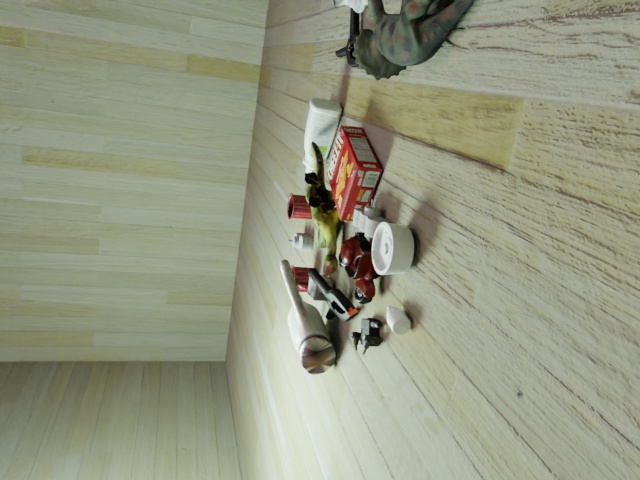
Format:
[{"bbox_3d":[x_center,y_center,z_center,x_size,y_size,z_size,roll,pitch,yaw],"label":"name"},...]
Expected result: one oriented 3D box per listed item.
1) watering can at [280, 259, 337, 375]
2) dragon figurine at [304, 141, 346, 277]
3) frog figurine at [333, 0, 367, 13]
[{"bbox_3d":[-0.043,0.234,1.459,0.229,0.104,0.340,-116,6,-50],"label":"watering can"},{"bbox_3d":[0.005,-0.077,1.530,0.237,0.122,0.420,101,165,-49],"label":"dragon figurine"},{"bbox_3d":[0.116,-0.676,1.362,0.160,0.122,0.137,14,91,37],"label":"frog figurine"}]
